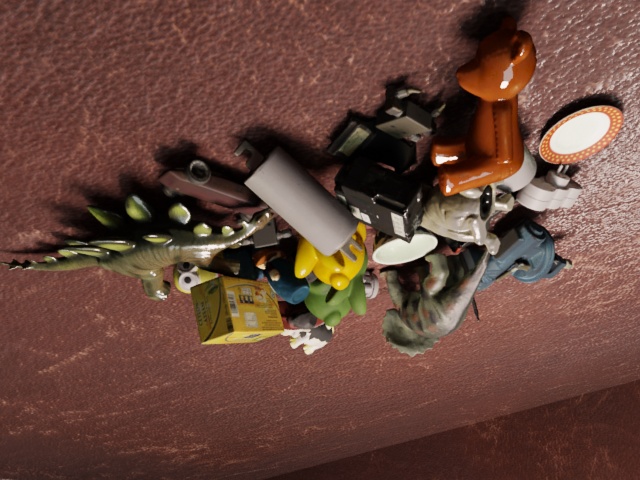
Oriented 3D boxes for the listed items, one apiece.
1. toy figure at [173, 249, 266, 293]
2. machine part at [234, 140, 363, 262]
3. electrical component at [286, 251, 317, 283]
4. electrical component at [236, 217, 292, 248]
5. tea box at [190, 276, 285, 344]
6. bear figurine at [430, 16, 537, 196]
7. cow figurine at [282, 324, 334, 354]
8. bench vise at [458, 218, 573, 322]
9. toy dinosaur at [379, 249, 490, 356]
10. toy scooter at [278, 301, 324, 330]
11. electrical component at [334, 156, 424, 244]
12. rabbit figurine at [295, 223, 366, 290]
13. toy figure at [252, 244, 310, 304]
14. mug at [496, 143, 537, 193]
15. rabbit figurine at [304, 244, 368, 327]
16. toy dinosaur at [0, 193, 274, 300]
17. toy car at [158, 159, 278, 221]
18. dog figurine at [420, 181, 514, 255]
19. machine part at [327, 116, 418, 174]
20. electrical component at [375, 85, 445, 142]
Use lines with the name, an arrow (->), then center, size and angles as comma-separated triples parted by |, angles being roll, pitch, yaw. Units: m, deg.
toy figure -> -0.183, 0.061, 1.005 | 0.180, 0.082, 0.089 | -7, 149, -11
machine part -> -0.026, -0.058, 0.796 | 0.243, 0.079, 0.079 | 42, 128, -12
electrical component -> -0.051, 0.058, 1.028 | 0.075, 0.119, 0.047 | -38, 111, 7
electrical component -> -0.095, -0.021, 0.918 | 0.094, 0.063, 0.021 | -9, 178, 12
tea box -> -0.135, 0.119, 0.904 | 0.068, 0.098, 0.169 | -21, 162, 19
bear figurine -> 0.205, -0.169, 0.682 | 0.132, 0.120, 0.195 | -9, 128, 8
cow figurine -> -0.030, 0.216, 1.298 | 0.098, 0.068, 0.167 | -26, 148, 14
bench vise -> 0.410, 0.051, 1.100 | 0.240, 0.129, 0.223 | 7, 129, -26
toy dinosaur -> 0.228, 0.133, 1.082 | 0.131, 0.192, 0.405 | -10, 171, -17
toy scooter -> -0.038, 0.153, 1.164 | 0.135, 0.075, 0.184 | -9, -176, 32
electrical component -> 0.085, -0.062, 0.800 | 0.134, 0.058, 0.114 | 26, 162, 20
rabbit figurine -> -0.002, -0.003, 0.915 | 0.122, 0.162, 0.173 | -8, 132, 20
toy figure -> -0.078, 0.046, 0.942 | 0.058, 0.155, 0.064 | -37, 147, -11
mug -> 0.269, -0.133, 0.837 | 0.110, 0.081, 0.107 | -16, 138, 26
rabbit figurine -> 0.034, 0.074, 1.043 | 0.121, 0.159, 0.170 | 15, 126, -18
toy dinosaur -> -0.294, 0.012, 0.873 | 0.472, 0.105, 0.198 | -16, 147, 18
toy car -> -0.146, -0.077, 0.826 | 0.202, 0.053, 0.089 | 18, 158, -35
dog figurine -> 0.182, -0.062, 0.838 | 0.191, 0.121, 0.172 | 15, 157, 35
machine part -> 0.084, -0.138, 0.809 | 0.139, 0.039, 0.084 | 13, 133, -29
electrical component -> 0.126, -0.176, 0.756 | 0.102, 0.045, 0.078 | 16, 167, -31
